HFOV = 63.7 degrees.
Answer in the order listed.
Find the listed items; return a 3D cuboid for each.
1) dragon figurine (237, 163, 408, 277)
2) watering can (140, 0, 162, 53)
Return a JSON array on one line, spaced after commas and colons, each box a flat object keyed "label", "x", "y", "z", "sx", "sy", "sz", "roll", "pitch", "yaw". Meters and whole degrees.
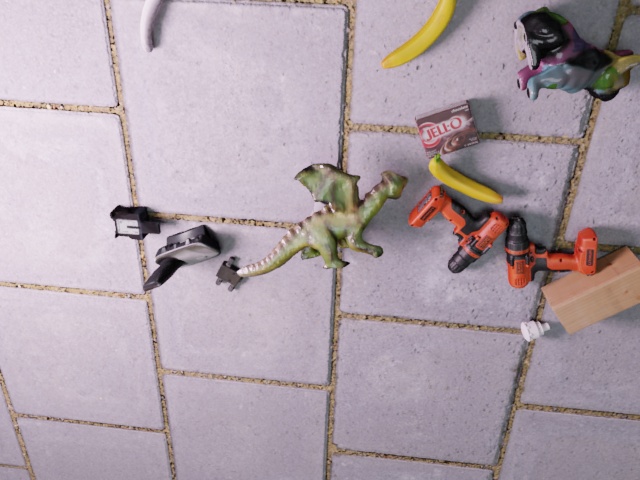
[{"label": "dragon figurine", "x": 0.003, "y": -0.056, "z": 1.105, "sx": 0.411, "sy": 0.124, "sz": 0.238, "roll": -14, "pitch": 118, "yaw": -9}, {"label": "watering can", "x": -0.305, "y": -0.522, "z": 0.939, "sx": 0.224, "sy": 0.106, "sz": 0.340, "roll": -19, "pitch": 142, "yaw": -1}]
